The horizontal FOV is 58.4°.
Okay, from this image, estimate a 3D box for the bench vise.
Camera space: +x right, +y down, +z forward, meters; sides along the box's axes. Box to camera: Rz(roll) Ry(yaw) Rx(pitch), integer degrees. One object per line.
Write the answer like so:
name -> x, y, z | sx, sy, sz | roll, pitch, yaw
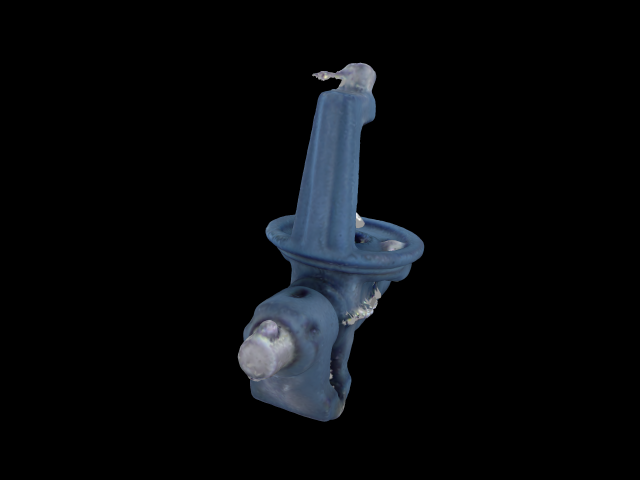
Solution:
bench vise -> 0.016, 0.002, 0.399 | 0.121, 0.220, 0.207 | 2, 31, 4
